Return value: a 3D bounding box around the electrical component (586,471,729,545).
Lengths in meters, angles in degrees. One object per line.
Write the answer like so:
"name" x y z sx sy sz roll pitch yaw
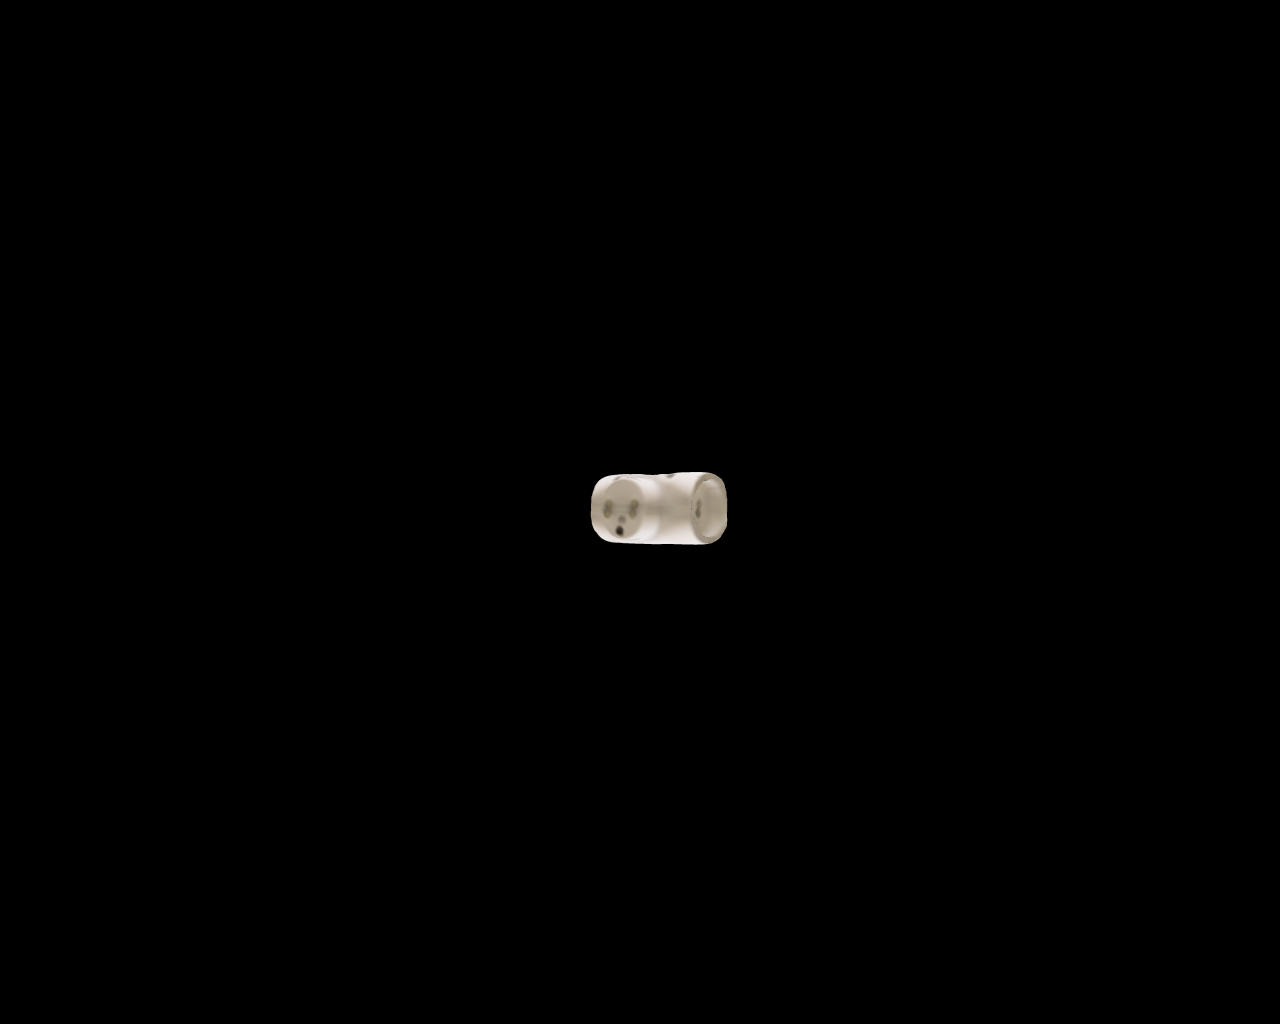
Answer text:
"electrical component" 0.001 -0.003 0.650 0.077 0.044 0.079 0 0 37
